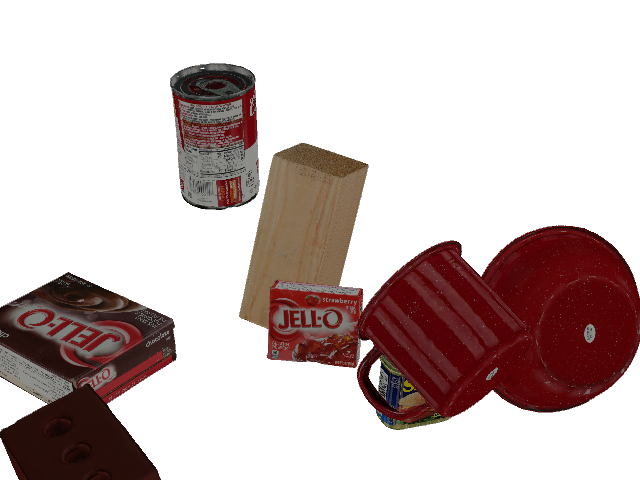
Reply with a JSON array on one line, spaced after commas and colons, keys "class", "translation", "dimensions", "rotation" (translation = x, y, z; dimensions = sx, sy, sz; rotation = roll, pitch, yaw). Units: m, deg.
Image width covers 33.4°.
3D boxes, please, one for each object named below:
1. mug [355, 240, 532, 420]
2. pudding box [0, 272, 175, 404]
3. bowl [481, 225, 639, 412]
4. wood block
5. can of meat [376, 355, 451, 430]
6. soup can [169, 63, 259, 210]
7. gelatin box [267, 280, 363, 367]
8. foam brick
[{"class": "mug", "translation": [0.075, 0.069, 0.702], "dimensions": [0.081, 0.117, 0.093], "rotation": [48, 6, 22]}, {"class": "pudding box", "translation": [-0.169, 0.070, 0.729], "dimensions": [0.114, 0.039, 0.089], "rotation": [17, 32, 34]}, {"class": "bowl", "translation": [0.206, 0.071, 0.879], "dimensions": [0.162, 0.162, 0.055], "rotation": [0, 7, -16]}, {"class": "wood block", "translation": [-0.021, 0.000, 1.262], "dimensions": [0.090, 0.206, 0.090], "rotation": [20, 21, 17]}, {"class": "can of meat", "translation": [0.120, 0.181, 1.318], "dimensions": [0.102, 0.084, 0.057], "rotation": [-6, 26, -21]}, {"class": "soup can", "translation": [-0.085, -0.084, 0.870], "dimensions": [0.068, 0.102, 0.068], "rotation": [-1, 31, 0]}, {"class": "gelatin box", "translation": [-0.005, 0.080, 1.023], "dimensions": [0.089, 0.073, 0.030], "rotation": [5, 15, 9]}, {"class": "foam brick", "translation": [-0.115, 0.121, 0.528], "dimensions": [0.052, 0.051, 0.078], "rotation": [-28, 42, -25]}]
